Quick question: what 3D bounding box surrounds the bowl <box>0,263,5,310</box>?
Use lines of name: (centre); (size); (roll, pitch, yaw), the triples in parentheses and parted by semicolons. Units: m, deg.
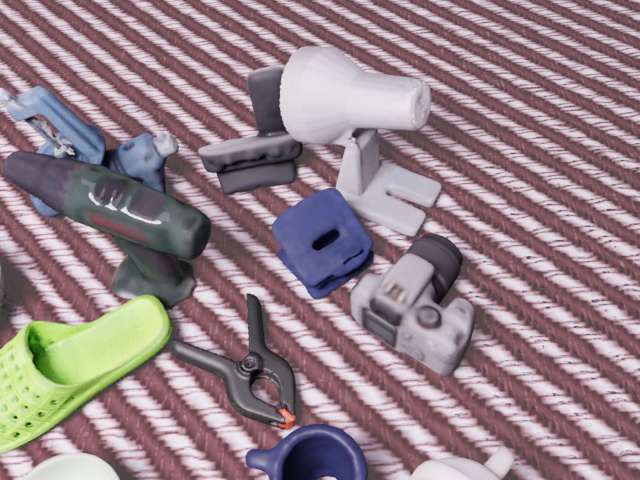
bowl: (-0.462, 0.080, 0.707); (0.167, 0.075, 0.167); (-1, 56, 2)

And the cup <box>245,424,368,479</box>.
cup: (-0.013, 0.236, 0.564); (0.117, 0.095, 0.092); (9, 57, 9)

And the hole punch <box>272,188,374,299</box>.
hole punch: (0.007, 0.003, 0.722); (0.109, 0.091, 0.101); (-33, 60, -18)

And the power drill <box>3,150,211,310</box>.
power drill: (-0.230, -0.006, 0.671); (0.229, 0.208, 0.076); (13, 58, 12)

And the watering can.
watering can: (0.113, 0.247, 0.490); (0.100, 0.194, 0.173); (17, 59, 15)

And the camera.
camera: (0.125, 0.060, 0.671); (0.142, 0.101, 0.137); (30, 63, 21)

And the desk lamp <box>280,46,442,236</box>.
desk lamp: (0.060, -0.134, 0.737); (0.202, 0.214, 0.118); (23, 60, 18)

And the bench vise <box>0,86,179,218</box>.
bench vise: (-0.305, -0.130, 0.752); (0.208, 0.220, 0.121); (-28, 59, -15)

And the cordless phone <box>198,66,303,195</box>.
cordless phone: (-0.100, -0.158, 0.780); (0.147, 0.185, 0.094); (-15, 56, -7)
